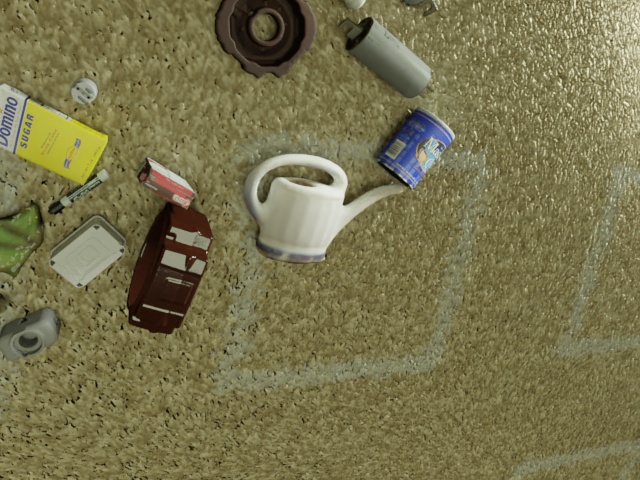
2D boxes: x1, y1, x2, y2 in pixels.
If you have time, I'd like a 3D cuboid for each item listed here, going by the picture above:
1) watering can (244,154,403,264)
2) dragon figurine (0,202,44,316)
[{"bbox_3d":[0.003,-0.053,1.053,0.347,0.105,0.222,9,107,-27],"label":"watering can"},{"bbox_3d":[-0.590,-0.024,0.845,0.243,0.123,0.405,-1,111,-40],"label":"dragon figurine"}]
